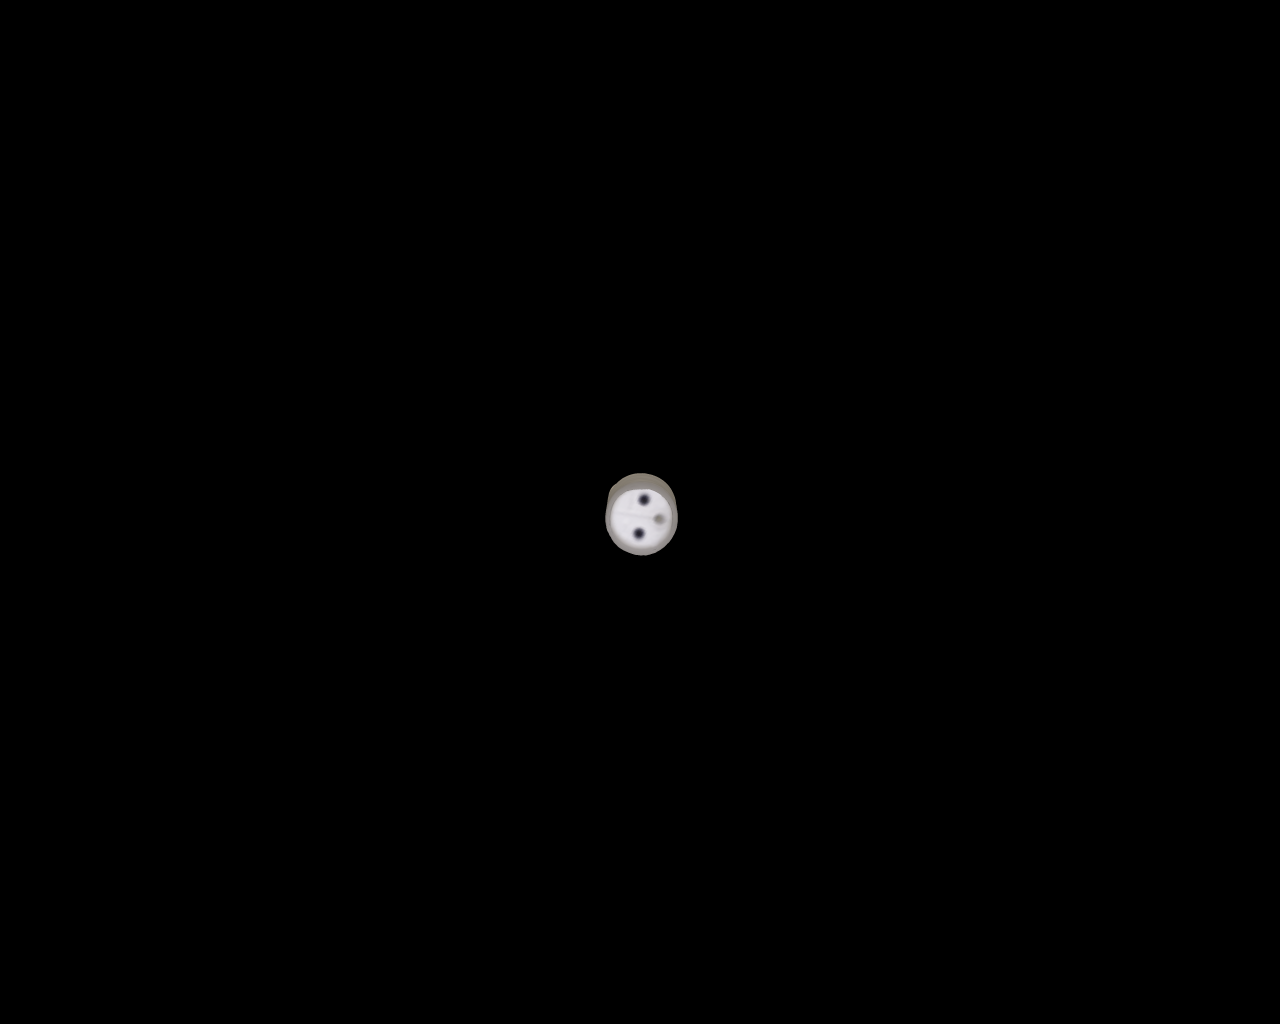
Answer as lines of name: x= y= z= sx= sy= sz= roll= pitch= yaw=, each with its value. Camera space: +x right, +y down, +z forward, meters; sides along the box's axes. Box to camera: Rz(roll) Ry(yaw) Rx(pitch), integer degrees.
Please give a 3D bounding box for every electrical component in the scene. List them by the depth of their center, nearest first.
electrical component: x=0.001 y=-0.003 z=0.650 sx=0.043 sy=0.043 sz=0.081 roll=0 pitch=12 yaw=0
